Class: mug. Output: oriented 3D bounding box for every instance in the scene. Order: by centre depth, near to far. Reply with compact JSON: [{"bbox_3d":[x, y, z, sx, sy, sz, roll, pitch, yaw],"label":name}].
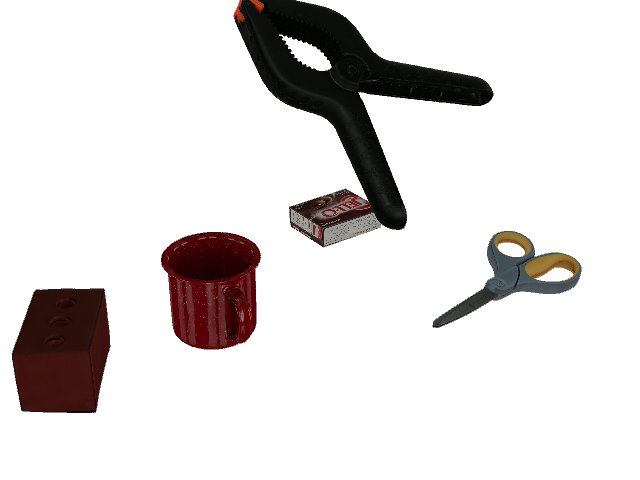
[{"bbox_3d":[-0.095,0.054,1.004,0.093,0.081,0.117,-18,35,-29],"label":"mug"}]

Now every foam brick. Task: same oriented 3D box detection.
[{"bbox_3d":[-0.179,0.076,0.744,0.053,0.051,0.078,0,31,-3],"label":"foam brick"}]

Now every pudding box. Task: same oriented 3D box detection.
[{"bbox_3d":[0.023,-0.035,1.625,0.113,0.039,0.090,-21,33,-30],"label":"pudding box"}]

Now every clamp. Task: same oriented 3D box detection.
[{"bbox_3d":[0.018,-0.112,0.814,0.210,0.164,0.036,31,-33,-4],"label":"clamp"}]

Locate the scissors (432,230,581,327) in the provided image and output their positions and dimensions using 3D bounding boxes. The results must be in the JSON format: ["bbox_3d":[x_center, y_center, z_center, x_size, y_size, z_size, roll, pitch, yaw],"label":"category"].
[{"bbox_3d":[0.149,0.030,0.950,0.201,0.016,0.096,-10,39,-34],"label":"scissors"}]
